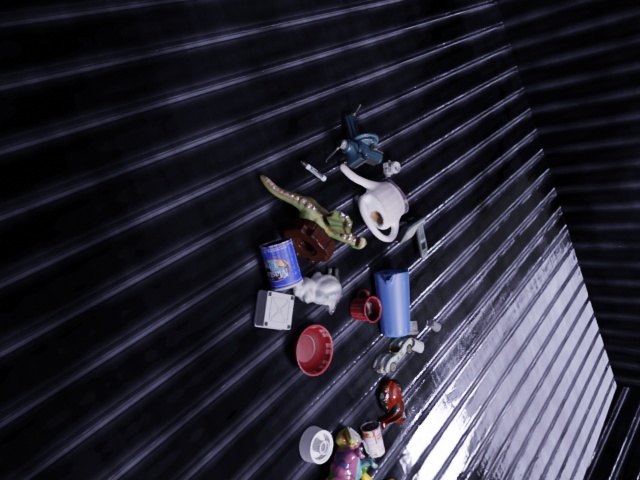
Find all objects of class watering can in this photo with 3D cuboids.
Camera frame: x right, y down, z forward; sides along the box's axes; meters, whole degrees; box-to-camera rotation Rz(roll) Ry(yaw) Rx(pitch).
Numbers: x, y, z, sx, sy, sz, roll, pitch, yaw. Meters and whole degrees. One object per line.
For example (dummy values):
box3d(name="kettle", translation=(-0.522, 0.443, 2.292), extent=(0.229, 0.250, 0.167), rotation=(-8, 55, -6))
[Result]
box3d(name="watering can", translation=(0.214, -0.165, 1.944), extent=(0.228, 0.103, 0.346), rotation=(-35, 99, -42))

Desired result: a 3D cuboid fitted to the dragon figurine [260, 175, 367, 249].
box3d(name="dragon figurine", translation=(0.005, -0.083, 1.640), extent=(0.404, 0.242, 0.124), rotation=(40, 65, -35))

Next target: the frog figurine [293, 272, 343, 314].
box3d(name="frog figurine", translation=(-0.010, 0.155, 1.676), extent=(0.158, 0.121, 0.141), rotation=(35, 29, -25))
